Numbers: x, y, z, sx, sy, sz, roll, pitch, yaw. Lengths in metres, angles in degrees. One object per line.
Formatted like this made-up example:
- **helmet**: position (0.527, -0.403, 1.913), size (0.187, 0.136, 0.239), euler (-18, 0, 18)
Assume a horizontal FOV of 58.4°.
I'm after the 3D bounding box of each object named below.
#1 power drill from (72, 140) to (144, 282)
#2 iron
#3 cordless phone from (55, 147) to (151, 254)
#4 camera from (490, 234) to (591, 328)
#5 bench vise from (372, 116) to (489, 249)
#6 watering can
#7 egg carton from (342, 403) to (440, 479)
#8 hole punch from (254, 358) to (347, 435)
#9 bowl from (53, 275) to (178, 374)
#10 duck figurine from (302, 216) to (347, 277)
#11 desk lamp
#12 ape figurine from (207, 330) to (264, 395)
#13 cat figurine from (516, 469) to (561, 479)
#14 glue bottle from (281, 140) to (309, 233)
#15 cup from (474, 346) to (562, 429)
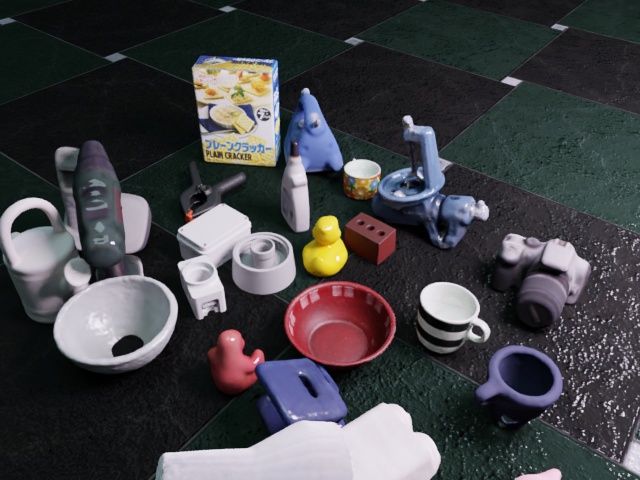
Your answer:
- **power drill**: position (-0.331, -0.014, 0.887), size (0.076, 0.208, 0.229), euler (-12, 42, -15)
- **iron**: position (-0.023, -0.248, 1.224), size (0.119, 0.141, 0.258), euler (-6, 41, -9)
- **cordless phone**: position (-0.368, -0.067, 0.966), size (0.147, 0.185, 0.094), euler (3, 40, 2)
- **camera**: position (0.341, 0.062, 0.903), size (0.142, 0.101, 0.137), euler (21, 44, 21)
- **bench vise**: position (0.197, -0.106, 1.004), size (0.207, 0.220, 0.121), euler (10, 41, 10)
- **watering can**: position (-0.405, 0.025, 0.849), size (0.172, 0.194, 0.101), euler (9, 41, 9)
- **egg carton**: position (0.063, 0.265, 0.679), size (0.151, 0.069, 0.107), euler (-24, 47, -27)
- **hole punch**: position (-0.025, 0.200, 0.736), size (0.101, 0.091, 0.108), euler (-20, 45, -23)
- **bowl**: position (-0.284, 0.132, 0.820), size (0.167, 0.075, 0.167), euler (1, 40, -1)
- **duck figurine**: position (0.009, 0.003, 0.972), size (0.077, 0.086, 0.104), euler (10, 41, 10)
- **desk lamp**: position (-0.073, 0.270, 0.557), size (0.203, 0.214, 0.117), euler (-5, 41, -8)
- **ape figurine**: position (-0.118, 0.159, 0.780), size (0.077, 0.092, 0.076), euler (16, 42, 16)
- **cat figurine**: position (0.207, 0.297, 0.608), size (0.128, 0.118, 0.067), euler (-13, 42, -16)
- **glue bottle**: position (-0.044, -0.100, 1.025), size (0.037, 0.173, 0.078), euler (-15, 43, -18)
- **cup**: position (0.244, 0.203, 0.738), size (0.118, 0.095, 0.091), euler (-16, 43, -19)
